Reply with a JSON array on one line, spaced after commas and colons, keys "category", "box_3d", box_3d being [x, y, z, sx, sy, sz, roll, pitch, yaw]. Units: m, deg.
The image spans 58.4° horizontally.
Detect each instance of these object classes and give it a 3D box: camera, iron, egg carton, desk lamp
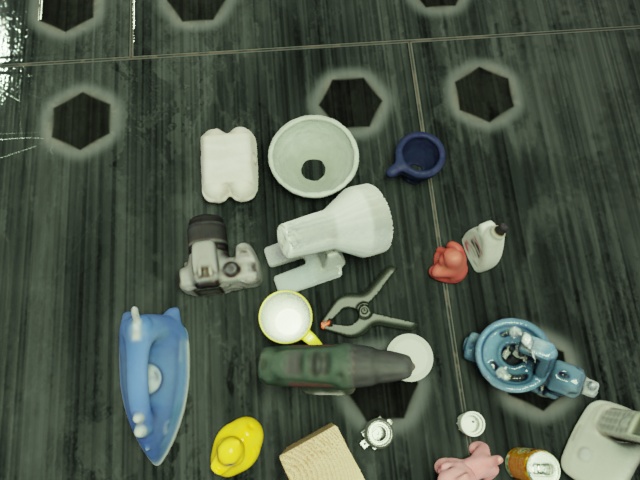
[{"category": "camera", "box_3d": [-0.181, 0.021, 1.012, 0.143, 0.101, 0.137, -8, 73, -3]}, {"category": "iron", "box_3d": [-0.279, 0.233, 0.925, 0.118, 0.141, 0.258, -6, 73, -3]}, {"category": "egg carton", "box_3d": [-0.170, -0.141, 1.078, 0.107, 0.069, 0.150, -5, 73, -3]}, {"category": "desk lamp", "box_3d": [0.009, 0.003, 0.963, 0.203, 0.213, 0.118, -20, 74, -7]}]

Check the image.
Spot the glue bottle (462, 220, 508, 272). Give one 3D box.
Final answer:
[{"category": "glue bottle", "box_3d": [0.291, 0.001, 0.990, 0.037, 0.173, 0.078, -22, 75, -7]}]

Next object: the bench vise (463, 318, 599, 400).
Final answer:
[{"category": "bench vise", "box_3d": [0.350, 0.184, 0.911, 0.207, 0.220, 0.121, 5, 73, 1]}]

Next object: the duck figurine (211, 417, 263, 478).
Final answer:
[{"category": "duck figurine", "box_3d": [-0.138, 0.336, 0.926, 0.077, 0.086, 0.105, 37, 76, 10]}]

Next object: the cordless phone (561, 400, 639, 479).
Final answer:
[{"category": "cordless phone", "box_3d": [0.468, 0.325, 0.889, 0.094, 0.185, 0.148, 31, 75, 8]}]

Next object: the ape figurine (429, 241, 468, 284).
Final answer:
[{"category": "ape figurine", "box_3d": [0.232, 0.038, 1.020, 0.078, 0.092, 0.076, -33, 76, -10]}]

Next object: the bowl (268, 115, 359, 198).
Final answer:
[{"category": "bowl", "box_3d": [-0.011, -0.146, 1.080, 0.167, 0.075, 0.167, 0, 73, -1]}]

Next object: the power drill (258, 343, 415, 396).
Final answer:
[{"category": "power drill", "box_3d": [0.021, 0.203, 0.905, 0.229, 0.208, 0.075, 0, 73, -1]}]

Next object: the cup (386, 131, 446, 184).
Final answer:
[{"category": "cup", "box_3d": [0.170, -0.136, 1.070, 0.118, 0.095, 0.091, -31, 76, -10]}]

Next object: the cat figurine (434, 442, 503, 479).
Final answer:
[{"category": "cat figurine", "box_3d": [0.232, 0.374, 0.905, 0.128, 0.118, 0.067, -25, 75, -8]}]
